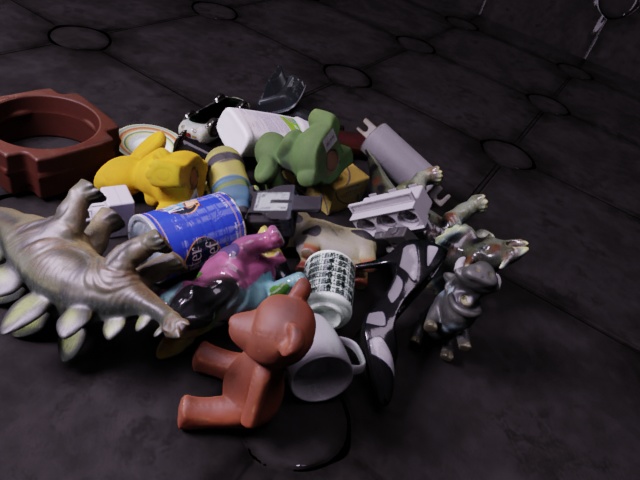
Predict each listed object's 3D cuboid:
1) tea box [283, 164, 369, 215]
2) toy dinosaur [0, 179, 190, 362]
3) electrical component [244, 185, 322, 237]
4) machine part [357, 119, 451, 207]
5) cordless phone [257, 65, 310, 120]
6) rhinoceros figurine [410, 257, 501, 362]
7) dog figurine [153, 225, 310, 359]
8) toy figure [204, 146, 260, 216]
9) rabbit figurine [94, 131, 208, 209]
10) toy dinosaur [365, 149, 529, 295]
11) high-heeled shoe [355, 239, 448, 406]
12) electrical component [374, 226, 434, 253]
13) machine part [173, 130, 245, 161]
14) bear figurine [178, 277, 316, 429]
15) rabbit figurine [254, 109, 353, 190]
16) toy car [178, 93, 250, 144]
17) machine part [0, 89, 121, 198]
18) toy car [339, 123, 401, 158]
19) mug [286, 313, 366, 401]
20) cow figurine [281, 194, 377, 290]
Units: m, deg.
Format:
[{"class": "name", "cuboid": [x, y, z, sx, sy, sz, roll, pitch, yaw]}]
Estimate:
[{"class": "tea box", "cuboid": [0.001, -0.132, 1.053, 0.098, 0.068, 0.170, -24, 55, -40]}, {"class": "toy dinosaur", "cuboid": [-0.329, 0.024, 0.668, 0.472, 0.104, 0.198, 25, 64, 32]}, {"class": "electrical component", "cuboid": [-0.054, -0.047, 0.837, 0.119, 0.047, 0.075, -2, 54, 6]}, {"class": "machine part", "cuboid": [0.168, -0.158, 1.112, 0.243, 0.079, 0.079, 45, 44, 8]}, {"class": "cordless phone", "cuboid": [-0.046, -0.319, 1.269, 0.184, 0.088, 0.147, 26, 37, -8]}, {"class": "rhinoceros figurine", "cuboid": [0.193, 0.098, 0.761, 0.073, 0.190, 0.112, 27, 58, 6]}, {"class": "dog figurine", "cuboid": [-0.137, 0.070, 0.731, 0.219, 0.191, 0.108, -27, 94, -14]}, {"class": "toy figure", "cuboid": [-0.152, -0.090, 0.928, 0.082, 0.089, 0.180, 6, 37, -24]}, {"class": "rabbit figurine", "cuboid": [-0.283, -0.111, 0.889, 0.173, 0.121, 0.162, 0, 45, 8]}, {"class": "toy dinosaur", "cuboid": [0.177, -0.031, 0.967, 0.405, 0.131, 0.192, 32, 52, 33]}, {"class": "high-heeled shoe", "cuboid": [0.128, 0.108, 0.760, 0.145, 0.086, 0.249, -5, 57, 0]}, {"class": "electrical component", "cuboid": [0.136, 0.002, 0.863, 0.063, 0.094, 0.021, 44, 61, -31]}, {"class": "machine part", "cuboid": [-0.209, -0.160, 1.022, 0.139, 0.039, 0.084, 21, 44, -22]}, {"class": "bear figurine", "cuboid": [-0.081, 0.130, 0.607, 0.132, 0.195, 0.120, 12, 42, -6]}, {"class": "rabbit figurine", "cuboid": [-0.049, -0.140, 0.960, 0.170, 0.121, 0.159, 12, 64, 36]}, {"class": "toy car", "cuboid": [-0.219, -0.258, 1.133, 0.074, 0.056, 0.202, 21, 37, 14]}, {"class": "machine part", "cuboid": [-0.462, -0.165, 0.906, 0.201, 0.087, 0.201, 36, 44, 23]}, {"class": "toy car", "cuboid": [0.099, -0.207, 1.193, 0.202, 0.053, 0.089, 4, 61, -14]}, {"class": "mug", "cuboid": [0.002, 0.145, 0.714, 0.109, 0.080, 0.107, -3, 34, -16]}, {"class": "cow figurine", "cuboid": [-0.002, -0.003, 0.885, 0.195, 0.085, 0.127, 14, 43, -2]}]
